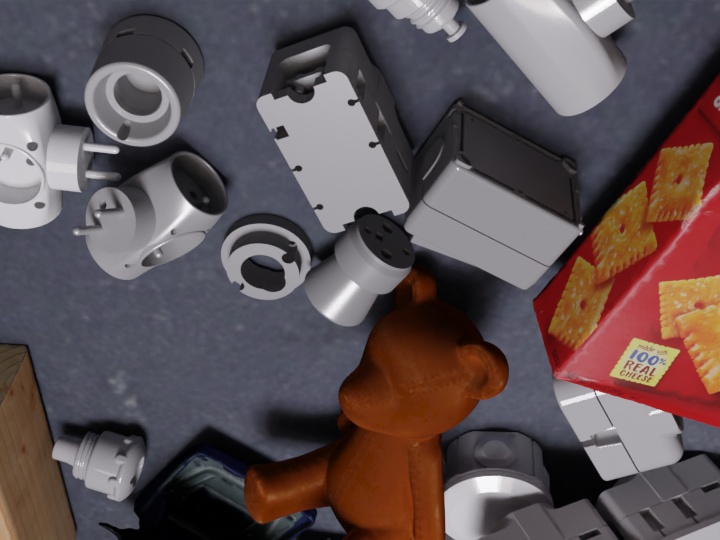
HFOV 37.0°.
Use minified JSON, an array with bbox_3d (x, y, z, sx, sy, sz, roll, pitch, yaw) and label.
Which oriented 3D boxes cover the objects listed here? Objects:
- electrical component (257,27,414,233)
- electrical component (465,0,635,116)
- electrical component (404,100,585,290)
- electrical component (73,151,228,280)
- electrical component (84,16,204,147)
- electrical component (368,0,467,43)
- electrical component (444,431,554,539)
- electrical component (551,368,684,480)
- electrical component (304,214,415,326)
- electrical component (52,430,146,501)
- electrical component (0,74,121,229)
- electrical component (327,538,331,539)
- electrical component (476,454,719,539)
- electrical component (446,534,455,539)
[{"bbox_3d":[-0.010,-0.075,0.567,0.050,0.055,0.089,-16,126,19],"label":"electrical component"},{"bbox_3d":[0.105,-0.126,0.519,0.079,0.044,0.077,-32,120,28],"label":"electrical component"},{"bbox_3d":[0.076,-0.035,0.587,0.096,0.061,0.061,26,128,-14],"label":"electrical component"},{"bbox_3d":[-0.127,-0.029,0.608,0.077,0.079,0.044,-33,79,29],"label":"electrical component"},{"bbox_3d":[-0.114,-0.098,0.565,0.055,0.047,0.055,3,130,4],"label":"electrical component"},{"bbox_3d":[0.022,-0.141,0.519,0.040,0.040,0.078,-34,119,29],"label":"electrical component"},{"bbox_3d":[0.093,0.153,0.748,0.080,0.051,0.080,3,130,4],"label":"electrical component"},{"bbox_3d":[0.166,0.083,0.679,0.059,0.053,0.095,-20,125,21],"label":"electrical component"},{"bbox_3d":[0.000,0.000,0.635,0.045,0.045,0.055,31,126,-18],"label":"electrical component"},{"bbox_3d":[-0.188,0.135,0.771,0.062,0.048,0.048,17,130,1],"label":"electrical component"},{"bbox_3d":[-0.174,-0.064,0.602,0.079,0.044,0.077,6,131,-1],"label":"electrical component"},{"bbox_3d":[-0.026,0.257,0.827,0.062,0.096,0.061,3,152,-5],"label":"electrical component"},{"bbox_3d":[0.163,0.200,0.729,0.186,0.060,0.105,-15,133,-19],"label":"electrical component"},{"bbox_3d":[0.086,0.206,0.789,0.089,0.055,0.050,4,130,3],"label":"electrical component"}]
